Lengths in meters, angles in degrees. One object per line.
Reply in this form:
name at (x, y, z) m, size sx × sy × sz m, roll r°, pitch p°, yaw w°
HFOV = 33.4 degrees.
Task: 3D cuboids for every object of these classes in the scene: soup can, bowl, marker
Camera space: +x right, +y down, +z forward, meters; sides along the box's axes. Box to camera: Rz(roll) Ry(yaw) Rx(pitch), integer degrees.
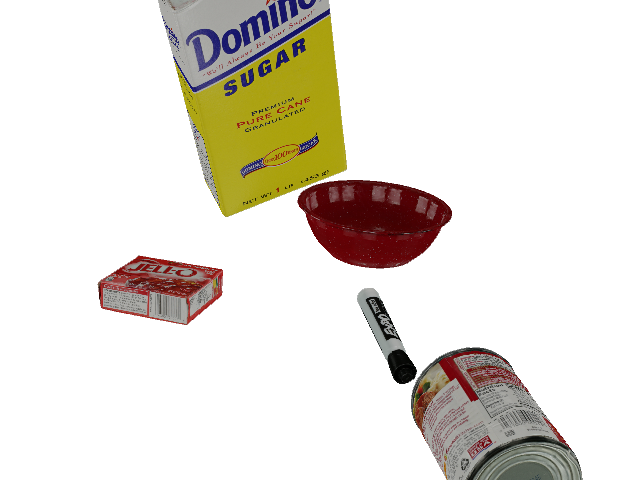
soup can at (0.097, 0.113, 0.603) m, size 0.068 × 0.068 × 0.102 m, roll 0°, pitch 22°, yaw -12°
bowl at (0.055, -0.013, 1.119) m, size 0.162 × 0.055 × 0.162 m, roll 4°, pitch 21°, yaw -2°
marker at (0.052, 0.075, 0.849) m, size 0.020 × 0.020 × 0.121 m, roll 0°, pitch 27°, yaw -13°

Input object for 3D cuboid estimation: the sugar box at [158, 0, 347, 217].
sugar box at (-0.038, -0.099, 0.653) m, size 0.093 × 0.048 × 0.176 m, roll -23°, pitch -36°, yaw -11°

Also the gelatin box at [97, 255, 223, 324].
gelatin box at (-0.142, 0.042, 0.955) m, size 0.089 × 0.030 × 0.073 m, roll 9°, pitch 21°, yaw 18°
